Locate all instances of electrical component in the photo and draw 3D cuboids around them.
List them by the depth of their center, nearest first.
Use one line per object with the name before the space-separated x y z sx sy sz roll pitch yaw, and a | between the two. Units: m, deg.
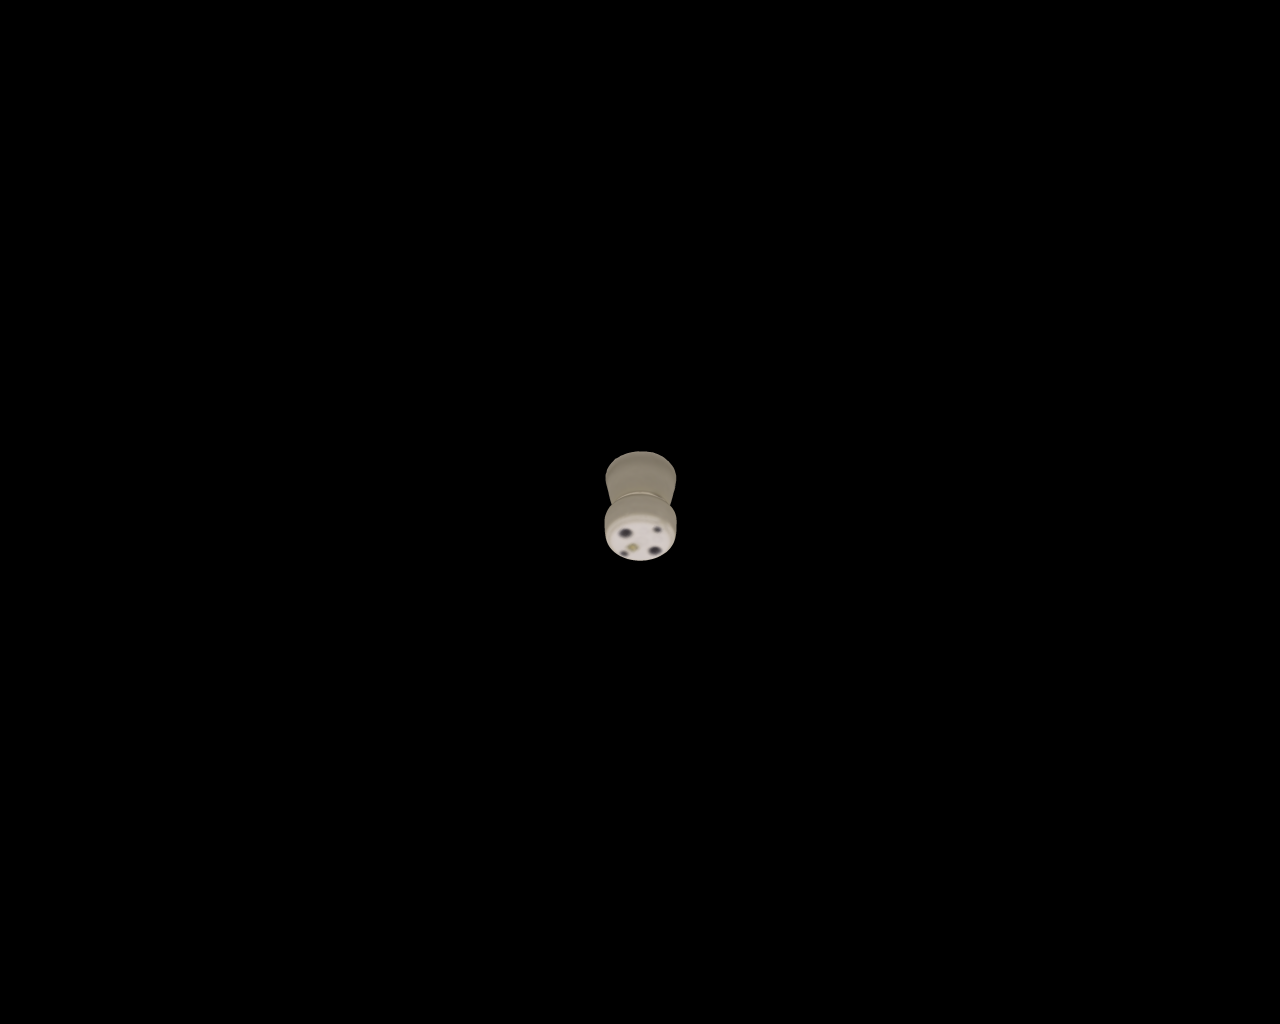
electrical component | 0.001 -0.003 0.650 0.045 0.055 0.044 0 -42 0
